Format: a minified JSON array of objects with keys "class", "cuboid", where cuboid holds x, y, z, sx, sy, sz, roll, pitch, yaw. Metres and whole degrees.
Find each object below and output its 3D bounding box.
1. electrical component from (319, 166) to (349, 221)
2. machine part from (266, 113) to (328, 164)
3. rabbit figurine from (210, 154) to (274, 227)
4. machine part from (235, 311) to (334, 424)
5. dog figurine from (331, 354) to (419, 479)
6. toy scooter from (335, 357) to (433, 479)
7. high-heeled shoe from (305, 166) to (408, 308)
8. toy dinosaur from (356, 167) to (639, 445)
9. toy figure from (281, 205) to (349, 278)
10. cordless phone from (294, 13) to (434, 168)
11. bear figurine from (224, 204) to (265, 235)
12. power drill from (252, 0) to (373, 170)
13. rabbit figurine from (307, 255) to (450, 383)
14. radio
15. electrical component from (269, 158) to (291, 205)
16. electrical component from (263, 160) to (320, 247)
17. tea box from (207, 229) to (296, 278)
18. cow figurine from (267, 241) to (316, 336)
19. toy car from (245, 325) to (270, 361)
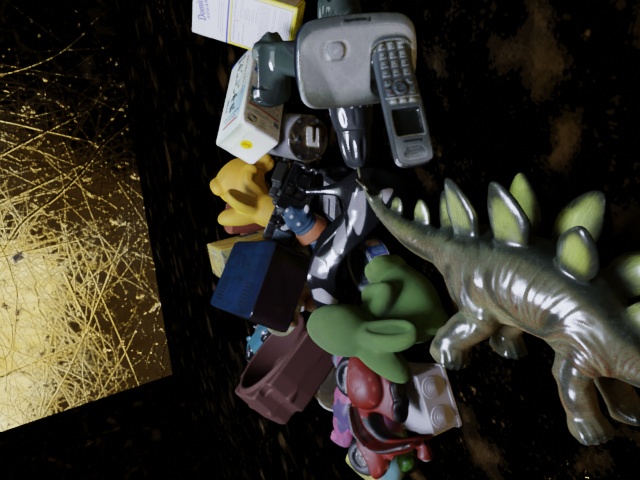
[{"class":"electrical component","cuboid":[0.033,-0.051,0.848,0.075,0.048,0.119,45,140,49]},{"class":"machine part","cuboid":[-0.057,-0.180,0.932,0.243,0.079,0.079,26,126,57]},{"class":"rabbit figurine","cuboid":[-0.129,-0.088,1.078,0.173,0.162,0.121,43,131,21]},{"class":"machine part","cuboid":[-0.058,0.228,1.000,0.087,0.201,0.201,41,158,-12]},{"class":"dog figurine","cuboid":[0.081,0.241,0.841,0.192,0.108,0.219,33,130,56]},{"class":"toy scooter","cuboid":[0.091,0.236,0.728,0.135,0.075,0.183,-9,86,48]},{"class":"high-heeled shoe","cuboid":[0.056,0.012,0.773,0.086,0.145,0.248,-65,-28,-58]},{"class":"toy dinosaur","cuboid":[0.182,0.036,0.529,0.472,0.105,0.198,25,118,48]},{"class":"toy figure","cuboid":[-0.003,-0.001,0.862,0.154,0.064,0.058,47,170,-21]},{"class":"cordless phone","cuboid":[0.051,-0.163,0.622,0.088,0.147,0.184,129,130,-72]},{"class":"bear figurine","cuboid":[-0.183,-0.041,1.216,0.196,0.132,0.120,37,135,45]},{"class":"power drill","cuboid":[-0.010,-0.223,0.772,0.208,0.086,0.231,21,118,49]},{"class":"rabbit figurine","cuboid":[0.072,0.116,0.709,0.159,0.170,0.121,45,142,49]},{"class":"radio","cuboid":[-0.106,0.072,0.913,0.230,0.073,0.131,-1,66,62]},{"class":"electrical component","cuboid":[-0.073,-0.115,1.024,0.063,0.021,0.094,77,-150,-69]},{"class":"electrical component","cuboid":[-0.052,-0.052,0.938,0.115,0.058,0.134,119,172,-60]},{"class":"tea box","cuboid":[-0.129,0.023,1.081,0.098,0.170,0.068,16,119,60]},{"class":"cow figurine","cuboid":[-0.043,0.080,0.960,0.195,0.085,0.127,-65,17,2]},{"class":"toy car","cuboid":[-0.109,0.216,1.231,0.161,0.109,0.103,119,150,-45]}]
